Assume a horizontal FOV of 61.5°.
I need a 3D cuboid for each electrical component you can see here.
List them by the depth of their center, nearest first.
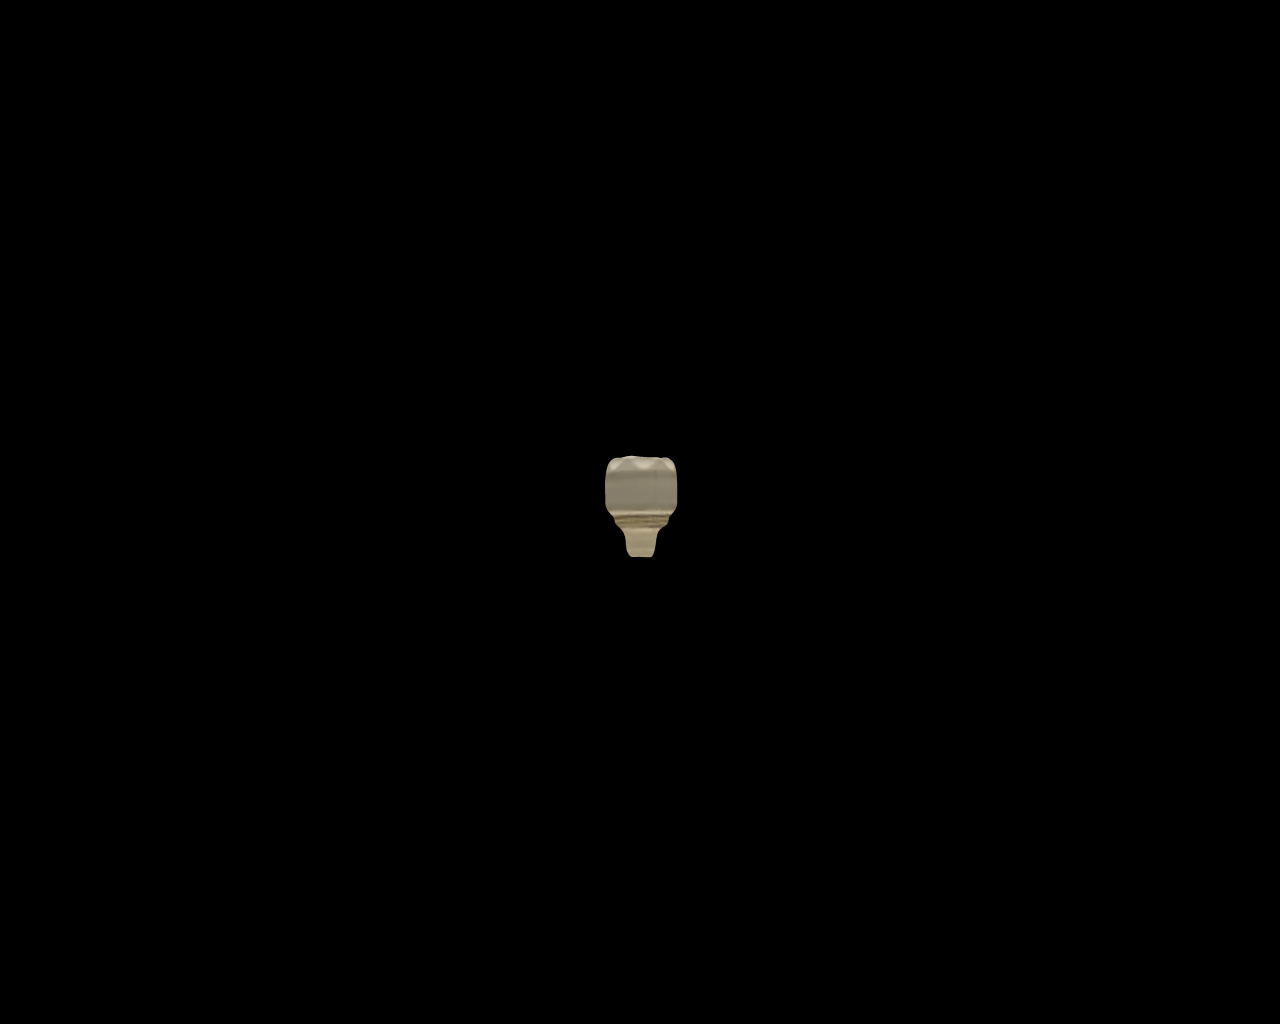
[{"bbox_3d":[0.001,-0.003,0.650,0.043,0.062,0.043,0,-2,0],"label":"electrical component"}]
